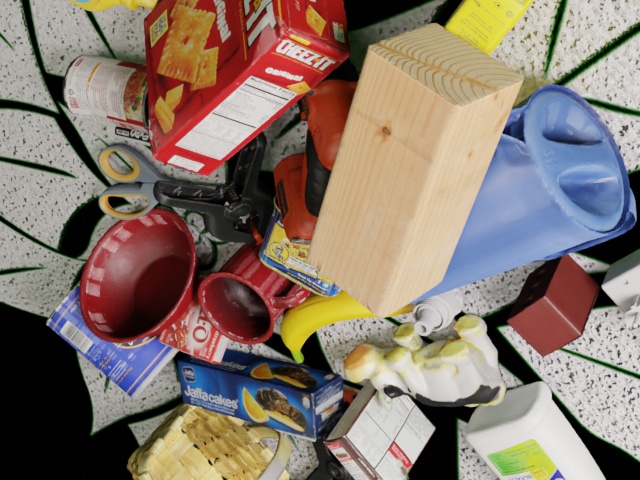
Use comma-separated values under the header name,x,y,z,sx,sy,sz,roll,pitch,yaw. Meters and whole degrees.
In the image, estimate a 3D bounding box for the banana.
name,x,y,z,sx,sy,sz,roll,pitch,yaw
banana,0.017,0.081,1.156,0.069,0.037,0.198,32,141,-29

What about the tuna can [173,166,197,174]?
name,x,y,z,sx,sy,sz,roll,pitch,yaw
tuna can,-0.118,-0.108,1.064,0.034,0.086,0.086,16,129,18

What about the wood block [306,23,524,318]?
name,x,y,z,sx,sy,sz,roll,pitch,yaw
wood block,0.070,-0.052,0.846,0.091,0.090,0.206,38,132,25

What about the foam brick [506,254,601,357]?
name,x,y,z,sx,sy,sz,roll,pitch,yaw
foam brick,0.217,0.060,0.992,0.051,0.078,0.053,44,132,-6

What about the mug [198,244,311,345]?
name,x,y,z,sx,sy,sz,roll,pitch,yaw
mug,-0.062,0.052,1.147,0.117,0.081,0.093,-3,120,32

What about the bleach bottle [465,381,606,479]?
name,x,y,z,sx,sy,sz,roll,pitch,yaw
bleach bottle,0.265,0.267,1.124,0.103,0.068,0.250,-29,107,40

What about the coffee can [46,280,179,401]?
name,x,y,z,sx,sy,sz,roll,pitch,yaw
coffee can,-0.240,0.109,1.278,0.140,0.102,0.103,41,133,-1

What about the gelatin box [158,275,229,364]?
name,x,y,z,sx,sy,sz,roll,pitch,yaw
gelatin box,-0.134,0.088,1.216,0.073,0.030,0.089,19,85,20

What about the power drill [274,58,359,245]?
name,x,y,z,sx,sy,sz,roll,pitch,yaw
power drill,-0.005,-0.099,0.982,0.057,0.184,0.188,-4,145,-11

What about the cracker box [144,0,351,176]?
name,x,y,z,sx,sy,sz,roll,pitch,yaw
cracker box,-0.073,-0.180,0.935,0.072,0.164,0.214,14,146,-36

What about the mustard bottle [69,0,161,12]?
name,x,y,z,sx,sy,sz,roll,pitch,yaw
mustard bottle,-0.233,-0.277,1.030,0.191,0.058,0.096,32,131,7

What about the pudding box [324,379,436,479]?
name,x,y,z,sx,sy,sz,roll,pitch,yaw
pudding box,0.067,0.213,1.165,0.090,0.113,0.039,50,135,-9

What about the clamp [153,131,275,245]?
name,x,y,z,sx,sy,sz,roll,pitch,yaw
clamp,-0.081,-0.048,1.076,0.120,0.171,0.039,-29,64,10

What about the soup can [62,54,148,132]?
name,x,y,z,sx,sy,sz,roll,pitch,yaw
soup can,-0.204,-0.150,1.096,0.102,0.068,0.068,14,128,22

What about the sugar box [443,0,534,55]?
name,x,y,z,sx,sy,sz,roll,pitch,yaw
sugar box,0.116,-0.158,0.887,0.048,0.093,0.176,38,133,2

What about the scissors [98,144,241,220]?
name,x,y,z,sx,sy,sz,roll,pitch,yaw
scissors,-0.165,-0.072,1.164,0.202,0.016,0.096,-12,107,27

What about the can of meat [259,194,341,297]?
name,x,y,z,sx,sy,sz,roll,pitch,yaw
can of meat,-0.007,0.001,1.097,0.102,0.057,0.084,30,133,9

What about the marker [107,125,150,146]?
name,x,y,z,sx,sy,sz,roll,pitch,yaw
marker,-0.182,-0.109,1.123,0.121,0.020,0.020,17,131,41

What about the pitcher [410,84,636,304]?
name,x,y,z,sx,sy,sz,roll,pitch,yaw
pitcher,0.148,-0.023,0.952,0.243,0.144,0.149,-29,92,44

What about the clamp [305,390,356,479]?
name,x,y,z,sx,sy,sz,roll,pitch,yaw
clamp,0.023,0.270,1.274,0.165,0.036,0.210,11,119,37

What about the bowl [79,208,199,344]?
name,x,y,z,sx,sy,sz,roll,pitch,yaw
bowl,-0.192,0.047,1.201,0.162,0.162,0.055,-2,156,31
